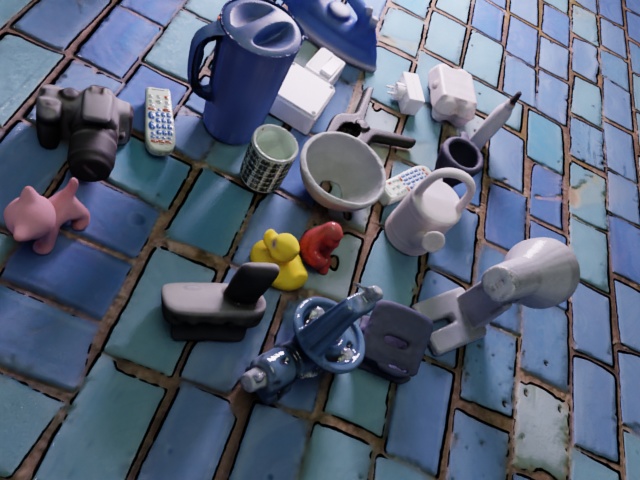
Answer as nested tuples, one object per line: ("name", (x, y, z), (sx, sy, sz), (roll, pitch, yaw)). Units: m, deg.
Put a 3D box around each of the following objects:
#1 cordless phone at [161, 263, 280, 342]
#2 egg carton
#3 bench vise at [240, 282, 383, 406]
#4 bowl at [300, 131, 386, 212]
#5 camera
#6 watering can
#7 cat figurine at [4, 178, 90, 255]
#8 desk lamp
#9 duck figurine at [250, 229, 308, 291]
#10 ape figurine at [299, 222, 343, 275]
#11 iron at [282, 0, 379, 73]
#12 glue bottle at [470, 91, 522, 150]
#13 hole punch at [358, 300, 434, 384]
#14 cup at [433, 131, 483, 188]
("cordless phone", (-0.138, 0.068, 0.794), (0.148, 0.185, 0.094), (1, 60, -23))
("egg carton", (0.296, -0.332, 1.301), (0.107, 0.069, 0.150), (10, 57, -18))
("bench vise", (0.000, 0.148, 0.783), (0.121, 0.219, 0.208), (40, 53, 4))
("bowl", (0.032, -0.112, 1.048), (0.168, 0.074, 0.167), (11, 57, -17))
("camera", (-0.368, -0.169, 0.892), (0.143, 0.100, 0.136), (6, 58, -20))
("watering can", (0.201, -0.052, 1.010), (0.101, 0.194, 0.172), (2, 60, -22))
("cat figurine", (-0.383, -0.039, 0.795), (0.067, 0.117, 0.128), (38, 53, 3))
("desk lamp", (0.295, 0.091, 0.951), (0.204, 0.213, 0.118), (-16, 67, -30))
("duck figurine", (-0.058, 0.027, 0.916), (0.104, 0.086, 0.078), (43, 53, 6))
("ape figurine", (0.009, 0.003, 0.956), (0.076, 0.092, 0.078), (48, 54, 9))
("iron", (0.048, -0.495, 1.249), (0.258, 0.141, 0.119), (39, 53, 3))
("glue bottle", (0.376, -0.256, 1.224), (0.037, 0.173, 0.078), (41, 53, 5))
("hole punch", (0.117, 0.162, 0.906), (0.109, 0.091, 0.101), (23, 54, -9))
("cup", (0.271, -0.157, 1.167), (0.092, 0.095, 0.118), (21, 54, -10))
